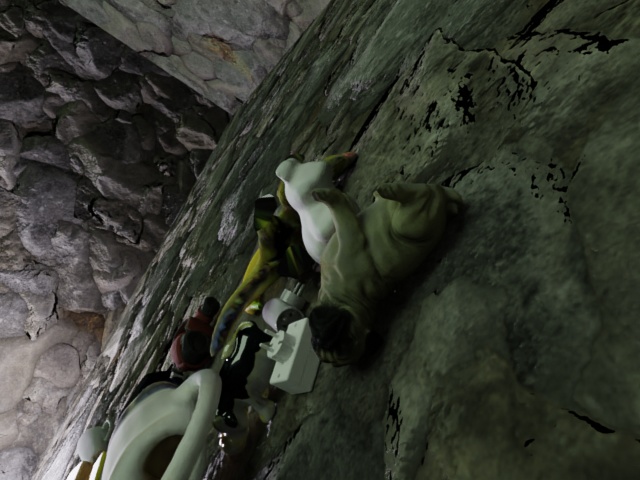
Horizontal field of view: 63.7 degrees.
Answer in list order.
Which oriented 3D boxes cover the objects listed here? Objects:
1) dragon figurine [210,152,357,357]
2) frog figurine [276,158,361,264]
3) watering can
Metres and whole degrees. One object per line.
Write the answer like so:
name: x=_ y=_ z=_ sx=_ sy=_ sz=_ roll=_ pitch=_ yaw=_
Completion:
dragon figurine: x=-0.058 y=0.003 z=0.870 sx=0.413 sy=0.122 sz=0.240 roll=-57 pitch=-4 yaw=-9
frog figurine: x=0.002 y=-0.034 z=0.683 sx=0.122 sy=0.158 sz=0.139 roll=-56 pitch=19 yaw=9
watering can: x=-0.223 y=0.310 z=0.619 sx=0.351 sy=0.103 sz=0.224 roll=-61 pitch=18 yaw=-13
